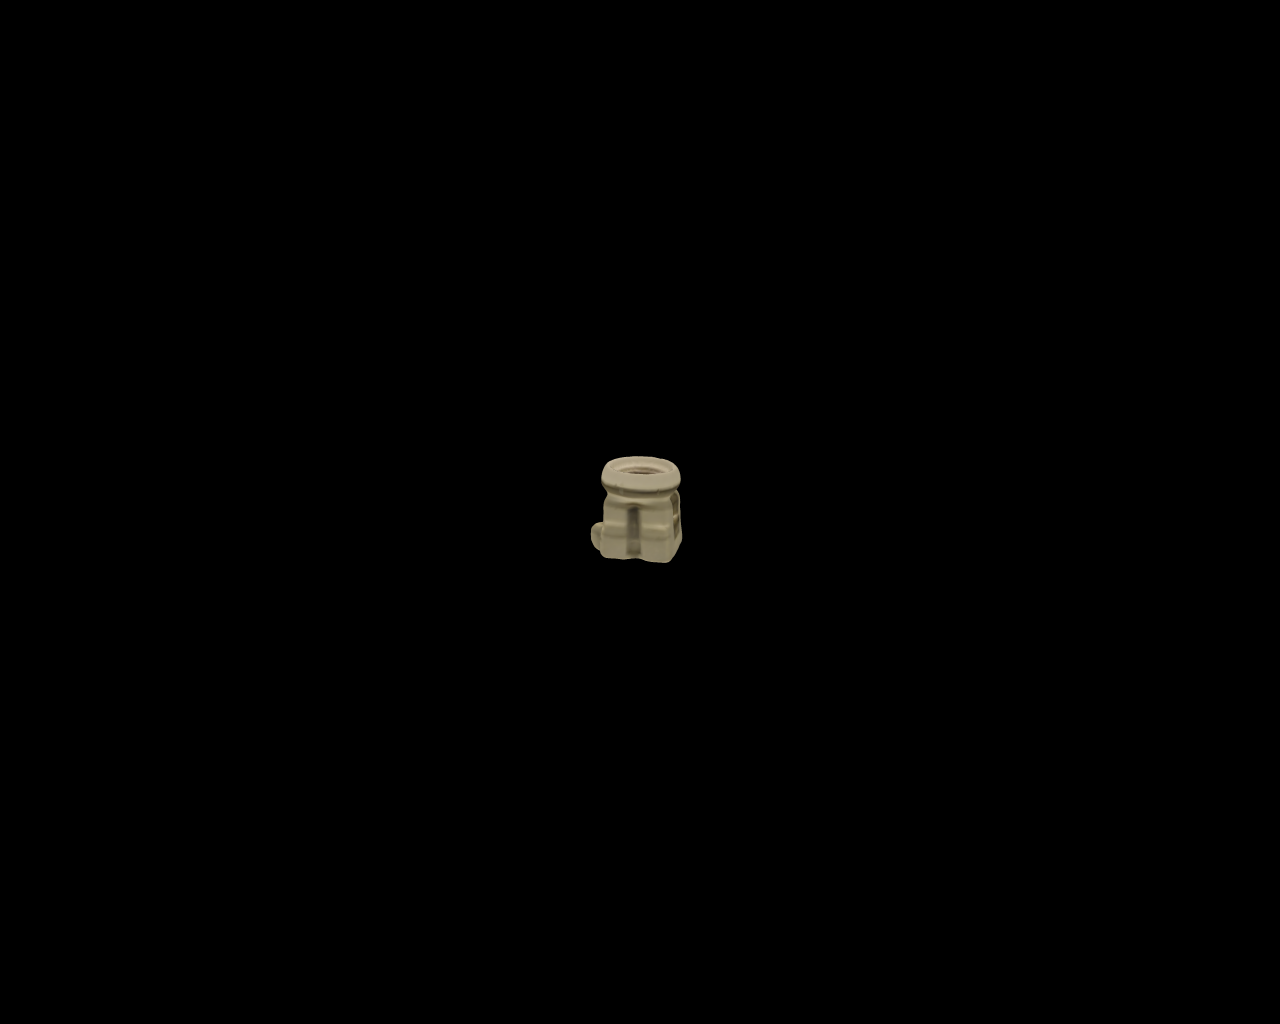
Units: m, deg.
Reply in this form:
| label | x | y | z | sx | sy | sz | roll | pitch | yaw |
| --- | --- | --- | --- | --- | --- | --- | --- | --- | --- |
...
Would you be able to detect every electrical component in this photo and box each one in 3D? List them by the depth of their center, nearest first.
| label | x | y | z | sx | sy | sz | roll | pitch | yaw |
| --- | --- | --- | --- | --- | --- | --- | --- | --- | --- |
| electrical component | 0.001 | -0.003 | 0.650 | 0.066 | 0.055 | 0.048 | 4 | 20 | 12 |
